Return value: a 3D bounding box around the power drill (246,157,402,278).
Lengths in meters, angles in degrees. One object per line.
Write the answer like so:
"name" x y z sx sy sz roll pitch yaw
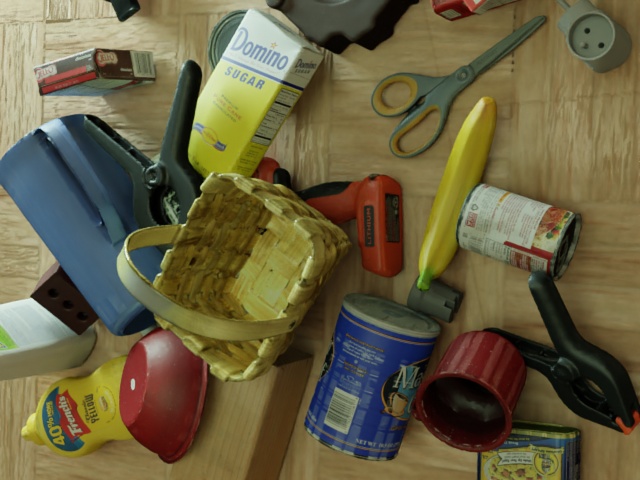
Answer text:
"power drill" -0.007 0.001 1.130 0.188 0.057 0.184 0 91 27

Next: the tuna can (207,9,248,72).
"tuna can" -0.079 -0.208 1.174 0.086 0.033 0.086 1 92 27

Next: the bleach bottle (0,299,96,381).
"bleach bottle" -0.370 0.115 1.209 0.103 0.250 0.068 39 107 21

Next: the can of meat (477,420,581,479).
"can of meat" 0.201 0.221 1.032 0.102 0.057 0.084 1 90 27

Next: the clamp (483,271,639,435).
"clamp" 0.235 0.108 1.002 0.171 0.039 0.120 37 145 18

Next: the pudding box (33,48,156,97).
"pudding box" -0.255 -0.191 1.219 0.090 0.113 0.039 -10 91 27

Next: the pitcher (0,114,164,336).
"pitcher" -0.252 -0.018 1.209 0.145 0.149 0.243 -41 77 22

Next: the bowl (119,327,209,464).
"bowl" -0.176 0.158 1.152 0.162 0.055 0.162 -36 48 54

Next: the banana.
"banana" 0.136 -0.043 1.053 0.037 0.069 0.198 17 93 -5

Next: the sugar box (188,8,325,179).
"sugar box" -0.078 -0.145 1.123 0.093 0.048 0.176 42 111 32

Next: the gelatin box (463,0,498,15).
"gelatin box" 0.156 -0.263 0.976 0.089 0.030 0.073 -39 77 23

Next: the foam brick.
"foam brick" -0.291 0.063 1.260 0.078 0.051 0.053 42 116 -18

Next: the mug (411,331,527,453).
"mug" 0.139 0.144 1.019 0.117 0.081 0.093 -26 105 38

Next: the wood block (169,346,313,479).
"wood block" -0.090 0.211 1.160 0.090 0.090 0.206 21 100 25

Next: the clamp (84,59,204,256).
"clamp" -0.161 -0.076 1.127 0.165 0.036 0.210 -29 77 30

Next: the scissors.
"scissors" 0.128 -0.173 1.080 0.096 0.016 0.202 45 110 18

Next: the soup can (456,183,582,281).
"soup can" 0.190 -0.009 1.024 0.102 0.068 0.068 20 100 25

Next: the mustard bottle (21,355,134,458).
"mustard bottle" -0.282 0.207 1.276 0.192 0.058 0.096 -22 80 26

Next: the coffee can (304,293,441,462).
"coffee can" 0.052 0.137 1.079 0.103 0.102 0.140 22 101 25

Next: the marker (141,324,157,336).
"marker" -0.170 0.143 1.239 0.020 0.020 0.121 -45 72 21

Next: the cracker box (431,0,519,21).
"cracker box" 0.195 -0.319 1.010 0.214 0.072 0.164 -12 87 26
